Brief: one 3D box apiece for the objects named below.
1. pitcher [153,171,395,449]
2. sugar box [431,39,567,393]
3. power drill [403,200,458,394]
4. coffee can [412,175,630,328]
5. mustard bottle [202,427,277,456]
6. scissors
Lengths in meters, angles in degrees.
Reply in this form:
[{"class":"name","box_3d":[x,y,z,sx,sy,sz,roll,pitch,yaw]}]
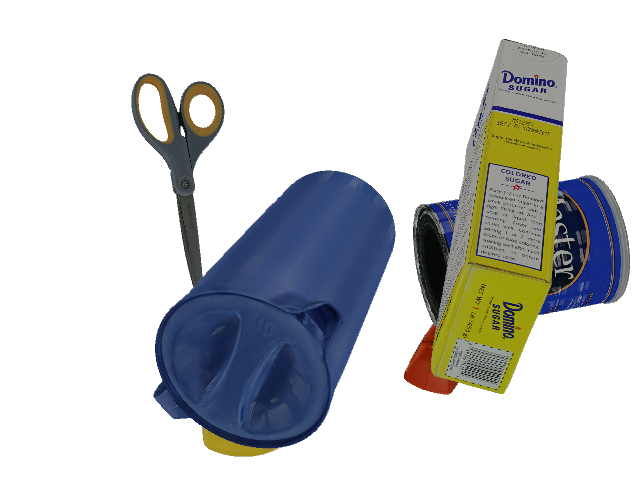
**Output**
[{"class":"pitcher","box_3d":[-0.029,0.044,0.845,0.149,0.145,0.242,12,31,14]},{"class":"sugar box","box_3d":[0.098,-0.017,0.569,0.048,0.176,0.093,15,-42,4]},{"class":"power drill","box_3d":[0.129,0.054,1.049,0.057,0.188,0.184,19,29,18]},{"class":"coffee can","box_3d":[0.154,0.010,0.834,0.140,0.103,0.103,-10,1,-8]},{"class":"mustard bottle","box_3d":[-0.095,0.194,1.348,0.096,0.058,0.191,-1,26,-1]},{"class":"scissors","box_3d":[-0.111,-0.063,0.981,0.096,0.202,0.016,-21,-3,-27]}]
